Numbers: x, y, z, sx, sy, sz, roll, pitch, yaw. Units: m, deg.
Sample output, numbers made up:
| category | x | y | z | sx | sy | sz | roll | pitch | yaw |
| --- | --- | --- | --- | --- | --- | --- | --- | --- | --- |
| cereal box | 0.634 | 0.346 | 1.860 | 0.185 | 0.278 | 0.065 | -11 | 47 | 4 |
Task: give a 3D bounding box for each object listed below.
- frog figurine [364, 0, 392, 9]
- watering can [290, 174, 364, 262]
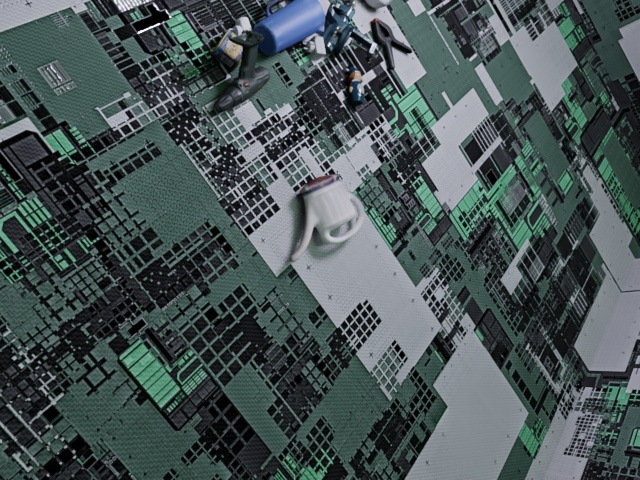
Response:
| category | x | y | z | sx | sy | sz | roll | pitch | yaw |
| --- | --- | --- | --- | --- | --- | --- | --- | --- | --- |
| frog figurine | 0.211 | -0.967 | 1.992 | 0.138 | 0.121 | 0.161 | 16 | 18 | 30 |
| watering can | 0.005 | -0.082 | 1.635 | 0.352 | 0.224 | 0.103 | -28 | 4 | -37 |
